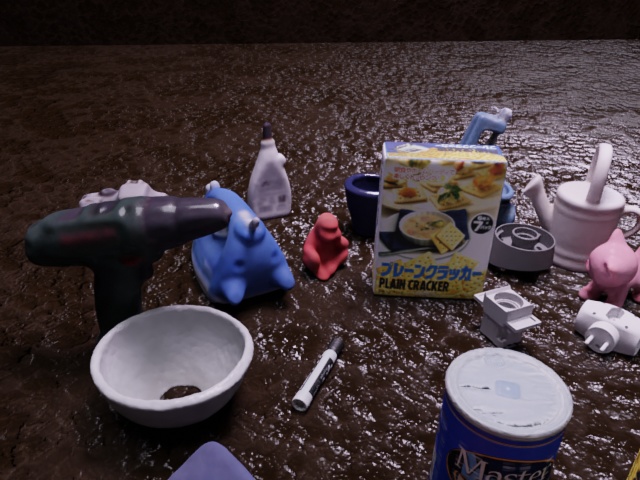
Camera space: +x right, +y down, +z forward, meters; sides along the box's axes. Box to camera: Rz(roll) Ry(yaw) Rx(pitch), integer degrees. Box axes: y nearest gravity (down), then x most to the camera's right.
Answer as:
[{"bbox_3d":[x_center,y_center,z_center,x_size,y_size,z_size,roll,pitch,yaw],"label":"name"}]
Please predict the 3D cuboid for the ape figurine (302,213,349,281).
[{"bbox_3d":[0.008,0.003,0.868,0.078,0.092,0.076,-9,31,-18],"label":"ape figurine"}]

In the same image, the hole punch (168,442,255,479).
[{"bbox_3d":[-0.092,0.234,0.452,0.101,0.091,0.108,-22,37,-35],"label":"hole punch"}]

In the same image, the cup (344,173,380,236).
[{"bbox_3d":[0.097,-0.052,0.969,0.117,0.095,0.092,18,33,26],"label":"cup"}]

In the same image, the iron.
[{"bbox_3d":[-0.135,-0.015,0.841,0.119,0.141,0.257,-14,33,-26],"label":"iron"}]

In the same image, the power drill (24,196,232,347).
[{"bbox_3d":[-0.211,0.043,0.665,0.229,0.208,0.075,2,29,0],"label":"power drill"}]

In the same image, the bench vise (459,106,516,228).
[{"bbox_3d":[0.237,-0.113,0.959,0.207,0.220,0.121,-4,30,-11],"label":"bench vise"}]

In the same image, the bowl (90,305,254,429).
[{"bbox_3d":[-0.156,0.146,0.621,0.167,0.075,0.167,2,29,-1],"label":"bowl"}]

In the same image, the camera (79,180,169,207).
[{"bbox_3d":[-0.306,-0.027,0.894,0.143,0.101,0.136,-3,30,-9],"label":"camera"}]

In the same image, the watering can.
[{"bbox_3d":[0.411,-0.056,0.896,0.173,0.194,0.101,3,29,1],"label":"watering can"}]

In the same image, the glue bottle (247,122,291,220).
[{"bbox_3d":[-0.089,-0.121,0.999,0.078,0.173,0.037,-10,31,-19],"label":"glue bottle"}]

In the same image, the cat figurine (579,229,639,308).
[{"bbox_3d":[0.421,0.038,0.806,0.128,0.118,0.067,-16,34,-28],"label":"cat figurine"}]
